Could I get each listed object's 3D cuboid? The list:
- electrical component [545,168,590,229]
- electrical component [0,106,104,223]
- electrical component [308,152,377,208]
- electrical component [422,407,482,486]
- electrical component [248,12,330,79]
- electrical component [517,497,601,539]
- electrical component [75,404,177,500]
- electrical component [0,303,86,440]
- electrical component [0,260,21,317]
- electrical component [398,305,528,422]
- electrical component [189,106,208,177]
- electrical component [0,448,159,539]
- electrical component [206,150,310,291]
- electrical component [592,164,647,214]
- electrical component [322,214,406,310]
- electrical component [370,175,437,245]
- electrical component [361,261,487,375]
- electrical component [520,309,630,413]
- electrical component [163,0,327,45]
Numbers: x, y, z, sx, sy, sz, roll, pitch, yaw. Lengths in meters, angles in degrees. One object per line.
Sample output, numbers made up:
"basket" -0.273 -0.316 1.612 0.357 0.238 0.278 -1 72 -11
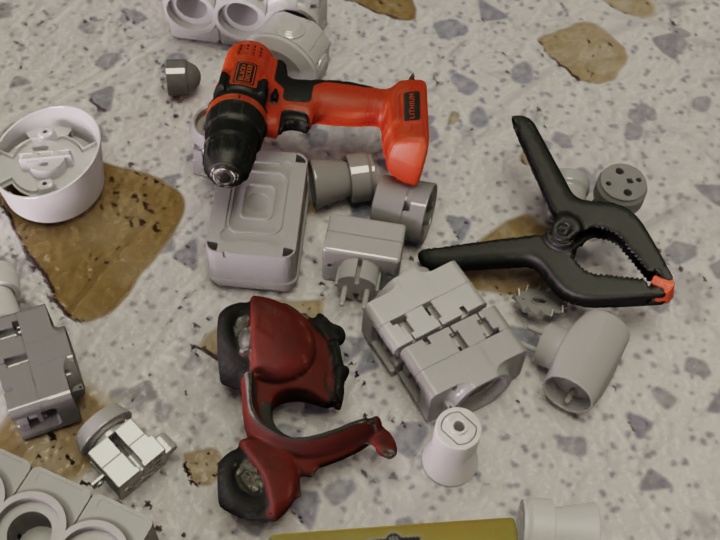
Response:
"electrical component" 0.184 -0.062 0.964 0.040 0.040 0.046 9 63 3
"electrical component" -0.274 -0.093 0.948 0.099 0.064 0.099 1 57 -2
"electrical component" -0.016 -0.081 0.963 0.055 0.045 0.045 -8 58 -8
"electrical component" 0.072 0.132 0.819 0.044 0.065 0.044 1 58 -2
"electrical component" -0.069 -0.199 1.016 0.080 0.080 0.051 21 53 10
"electrical component" 0.147 0.192 0.797 0.055 0.045 0.045 5 57 1
"electrical component" -0.183 0.136 0.818 0.066 0.048 0.055 -39 75 -23
"electrical component" -0.252 0.078 0.848 0.056 0.050 0.089 -18 60 -13
"electrical component" -0.301 0.026 0.883 0.045 0.045 0.055 -12 59 -10
"electrical component" 0.084 0.078 0.863 0.089 0.050 0.055 -24 62 -16
"electrical component" -0.129 -0.117 0.975 0.048 0.055 0.066 15 58 7
"electrical component" -0.231 0.195 0.768 0.150 0.061 0.089 21 59 11
"electrical component" -0.087 -0.043 0.928 0.078 0.057 0.113 5 57 1
"electrical component" 0.228 -0.062 0.956 0.045 0.055 0.045 1 58 -1
"electrical component" 0.000 0.000 0.911 0.066 0.047 0.076 9 58 3
"electrical component" 0.038 -0.054 0.944 0.047 0.055 0.055 14 58 11
"electrical component" 0.050 0.036 0.888 0.089 0.050 0.055 -26 63 -18
"electrical component" 0.168 0.067 0.878 0.079 0.043 0.077 22 54 23
"electrical component" -0.110 -0.265 1.050 0.150 0.089 0.061 9 57 3
